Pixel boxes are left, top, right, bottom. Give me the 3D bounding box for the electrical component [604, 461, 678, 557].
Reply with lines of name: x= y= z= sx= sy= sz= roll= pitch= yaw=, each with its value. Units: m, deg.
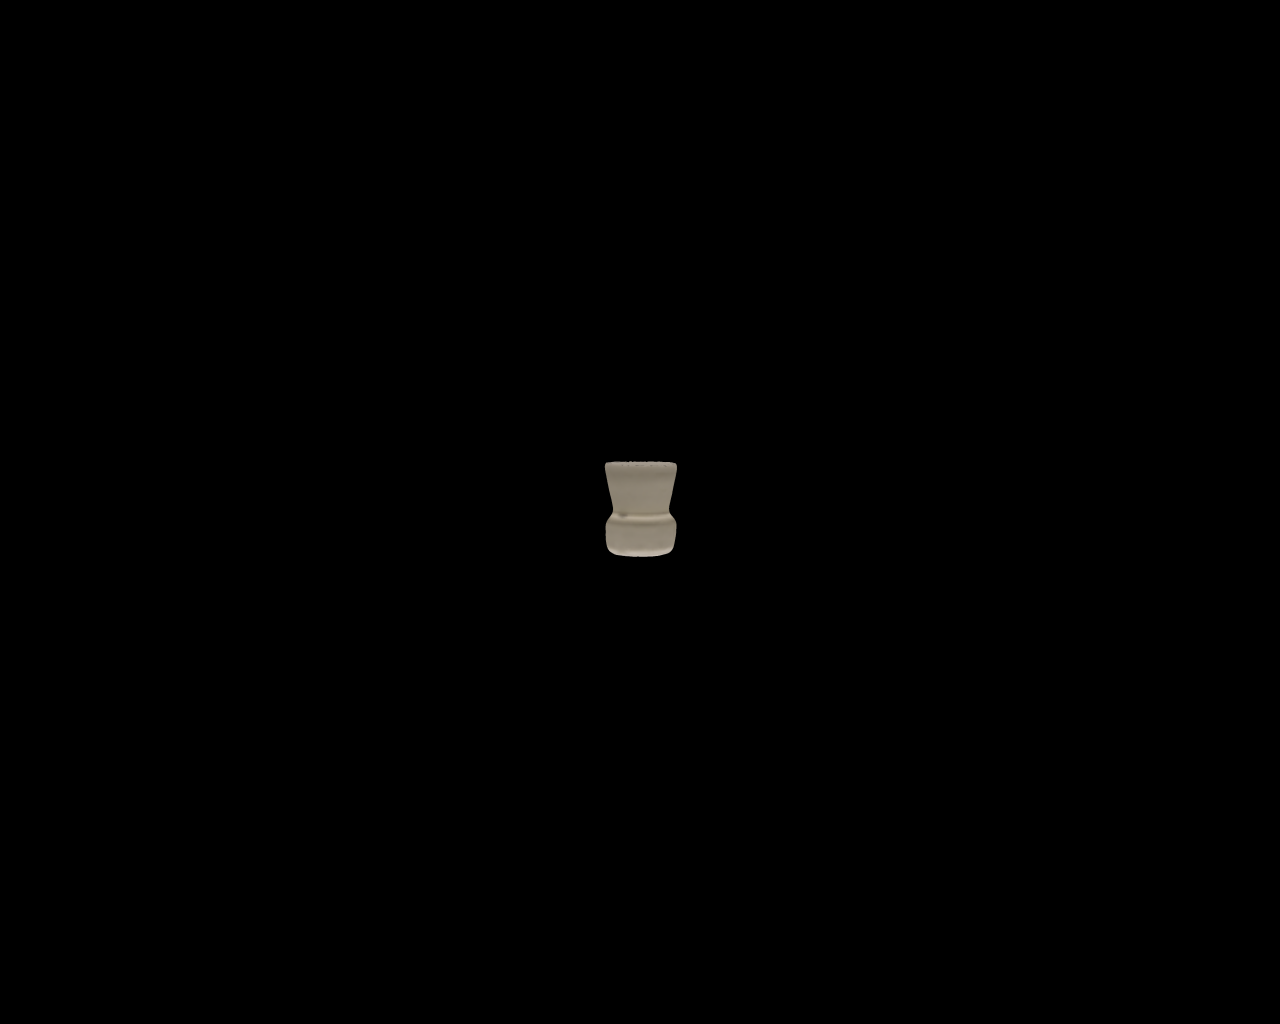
electrical component: x=0.001 y=-0.003 z=0.650 sx=0.045 sy=0.055 sz=0.045 roll=0 pitch=5 yaw=0
